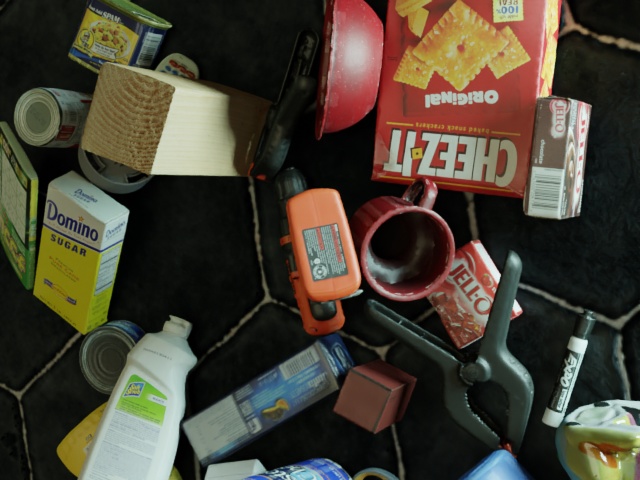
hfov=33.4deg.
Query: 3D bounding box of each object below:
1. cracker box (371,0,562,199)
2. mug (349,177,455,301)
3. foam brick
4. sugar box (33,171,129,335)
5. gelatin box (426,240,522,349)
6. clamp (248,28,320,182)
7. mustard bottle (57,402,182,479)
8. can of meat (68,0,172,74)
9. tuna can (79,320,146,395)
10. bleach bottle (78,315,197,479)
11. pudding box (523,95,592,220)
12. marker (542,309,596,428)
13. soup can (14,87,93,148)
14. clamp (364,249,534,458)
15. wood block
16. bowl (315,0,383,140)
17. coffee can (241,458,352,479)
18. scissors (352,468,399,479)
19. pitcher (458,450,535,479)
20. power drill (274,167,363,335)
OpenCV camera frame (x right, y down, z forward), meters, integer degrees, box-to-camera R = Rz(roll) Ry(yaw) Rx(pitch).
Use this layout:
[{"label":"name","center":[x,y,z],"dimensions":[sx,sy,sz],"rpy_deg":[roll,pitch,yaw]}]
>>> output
[{"label":"cracker box","center":[0.143,-0.155,1.055],"dimensions":[0.164,0.072,0.214],"rpy_deg":[8,97,25]},{"label":"mug","center":[0.078,-0.007,1.035],"dimensions":[0.093,0.081,0.117],"rpy_deg":[20,99,-18]},{"label":"foam brick","center":[0.058,0.161,1.109],"dimensions":[0.051,0.078,0.053],"rpy_deg":[25,101,22]},{"label":"sugar box","center":[-0.280,0.017,1.238],"dimensions":[0.093,0.048,0.176],"rpy_deg":[34,132,19]},{"label":"gelatin box","center":[0.151,0.055,1.086],"dimensions":[0.073,0.030,0.089],"rpy_deg":[-34,80,22]},{"label":"clamp","center":[-0.036,-0.128,1.119],"dimensions":[0.039,0.120,0.172],"rpy_deg":[18,116,-5]},{"label":"mustard bottle","center":[-0.216,0.287,1.249],"dimensions":[0.096,0.058,0.192],"rpy_deg":[-42,76,-2]},{"label":"can of meat","center":[-0.233,-0.231,1.232],"dimensions":[0.102,0.057,0.084],"rpy_deg":[30,106,20]},{"label":"tuna can","center":[-0.241,0.140,1.265],"dimensions":[0.086,0.033,0.086],"rpy_deg":[2,96,19]},{"label":"bleach bottle","center":[-0.194,0.209,1.198],"dimensions":[0.102,0.068,0.251],"rpy_deg":[20,80,3]},{"label":"pudding box","center":[0.227,-0.077,1.012],"dimensions":[0.039,0.089,0.113],"rpy_deg":[10,98,25]},{"label":"marker","center":[0.246,0.126,1.053],"dimensions":[0.020,0.020,0.121],"rpy_deg":[20,101,22]},{"label":"soup can","center":[-0.297,-0.140,1.241],"dimensions":[0.069,0.102,0.068],"rpy_deg":[2,94,24]},{"label":"clamp","center":[0.143,0.124,1.063],"dimensions":[0.165,0.036,0.210],"rpy_deg":[-13,103,20]},{"label":"wood block","center":[-0.143,-0.122,1.114],"dimensions":[0.090,0.205,0.091],"rpy_deg":[21,101,22]},{"label":"bowl","center":[0.030,-0.179,1.079],"dimensions":[0.055,0.162,0.162],"rpy_deg":[5,96,-4]},{"label":"coffee can","center":[-0.037,0.290,1.116],"dimensions":[0.103,0.140,0.103],"rpy_deg":[0,90,35]},{"label":"scissors","center":[0.114,0.275,1.123],"dimensions":[0.202,0.016,0.096],"rpy_deg":[-20,85,24]},{"label":"pitcher","center":[0.215,0.320,1.004],"dimensions":[0.149,0.144,0.243],"rpy_deg":[-46,77,24]},{"label":"power drill","center":[-0.007,0.001,1.078],"dimensions":[0.057,0.188,0.184],"rpy_deg":[-14,83,-5]}]
